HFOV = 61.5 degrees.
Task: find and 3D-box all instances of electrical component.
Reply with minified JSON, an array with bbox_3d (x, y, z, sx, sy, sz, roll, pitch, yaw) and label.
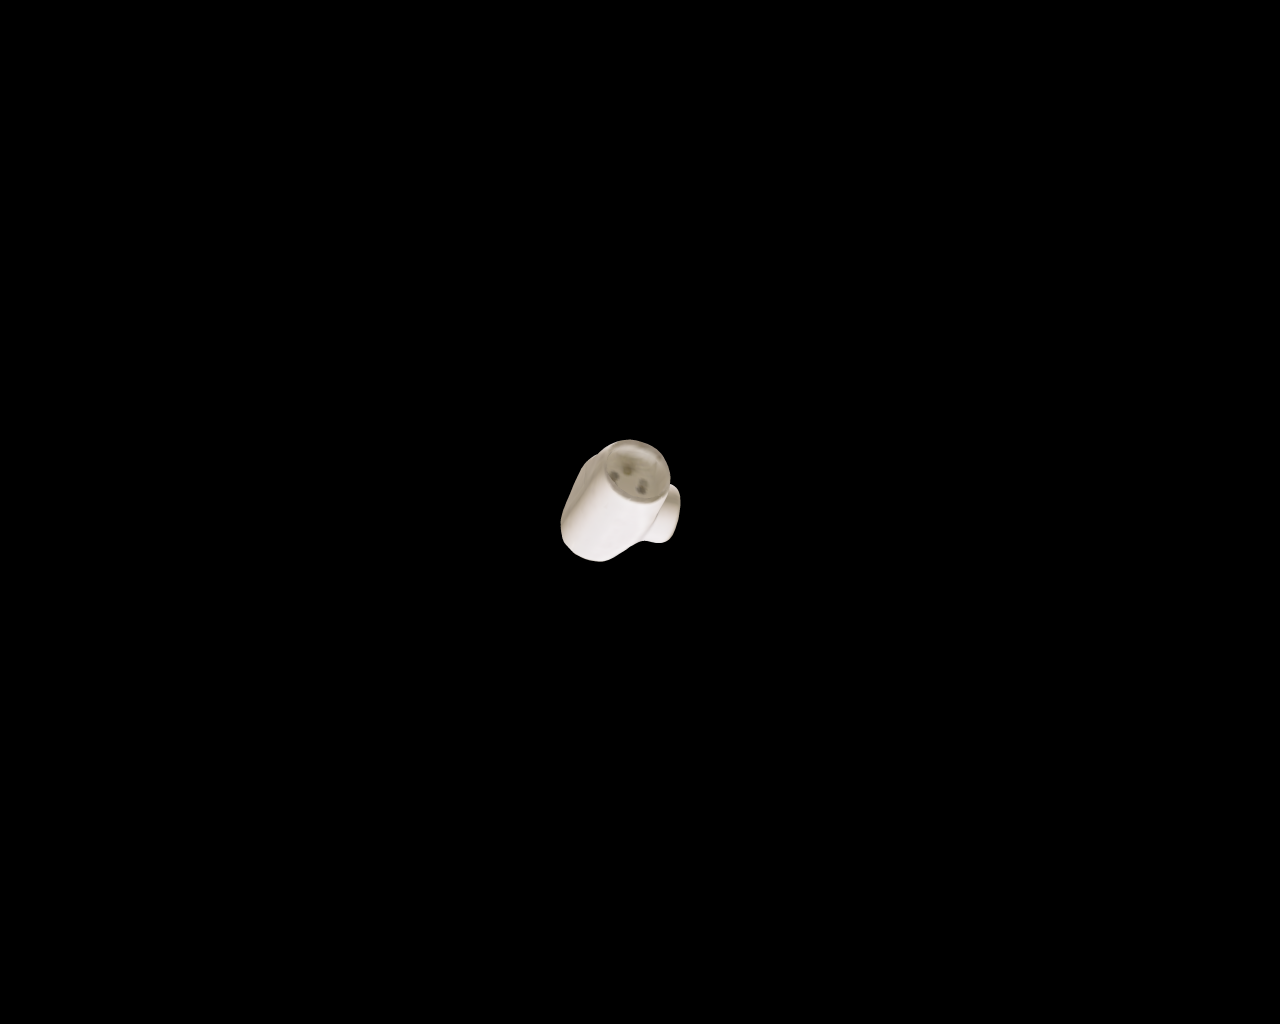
[{"bbox_3d":[0.001,-0.003,0.650,0.079,0.044,0.077,12,-33,-19],"label":"electrical component"}]
